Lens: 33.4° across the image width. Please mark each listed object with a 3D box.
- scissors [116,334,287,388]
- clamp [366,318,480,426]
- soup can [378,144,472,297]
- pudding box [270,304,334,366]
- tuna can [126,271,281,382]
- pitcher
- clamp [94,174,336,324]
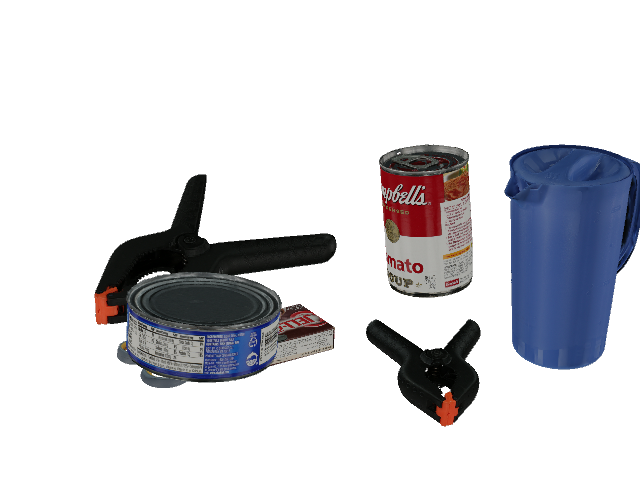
[{"bbox_3d":[-0.121,0.130,1.175,0.201,0.016,0.096,2,26,-19],"label":"scissors"},{"bbox_3d":[0.123,0.124,1.071,0.120,0.039,0.171,-9,29,-9],"label":"clamp"},{"bbox_3d":[0.082,-0.016,0.821,0.068,0.102,0.068,-5,21,2],"label":"soup can"},{"bbox_3d":[-0.050,0.127,1.433,0.113,0.039,0.090,-14,24,-29],"label":"pudding box"},{"bbox_3d":[-0.065,0.047,0.594,0.086,0.034,0.086,4,17,-2],"label":"tuna can"},{"bbox_3d":[0.288,0.018,1.222,0.149,0.243,0.144,5,26,16],"label":"pitcher"},{"bbox_3d":[-0.113,0.008,0.896,0.165,0.036,0.209,30,41,35],"label":"clamp"}]
